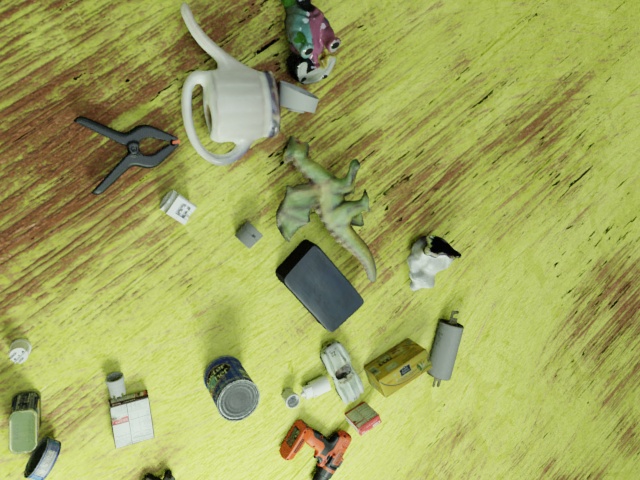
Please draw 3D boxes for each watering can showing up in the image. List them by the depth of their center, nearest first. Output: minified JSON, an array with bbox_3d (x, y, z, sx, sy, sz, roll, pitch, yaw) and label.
[{"bbox_3d":[-0.198,-0.342,1.146,0.225,0.104,0.344,-9,103,-25],"label":"watering can"}]

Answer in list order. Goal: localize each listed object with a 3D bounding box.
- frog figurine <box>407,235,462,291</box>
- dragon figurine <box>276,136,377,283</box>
[{"bbox_3d":[0.309,0.068,1.482,0.138,0.125,0.156,-8,140,-32],"label":"frog figurine"},{"bbox_3d":[0.004,-0.064,1.281,0.244,0.122,0.409,-14,93,-18],"label":"dragon figurine"}]
